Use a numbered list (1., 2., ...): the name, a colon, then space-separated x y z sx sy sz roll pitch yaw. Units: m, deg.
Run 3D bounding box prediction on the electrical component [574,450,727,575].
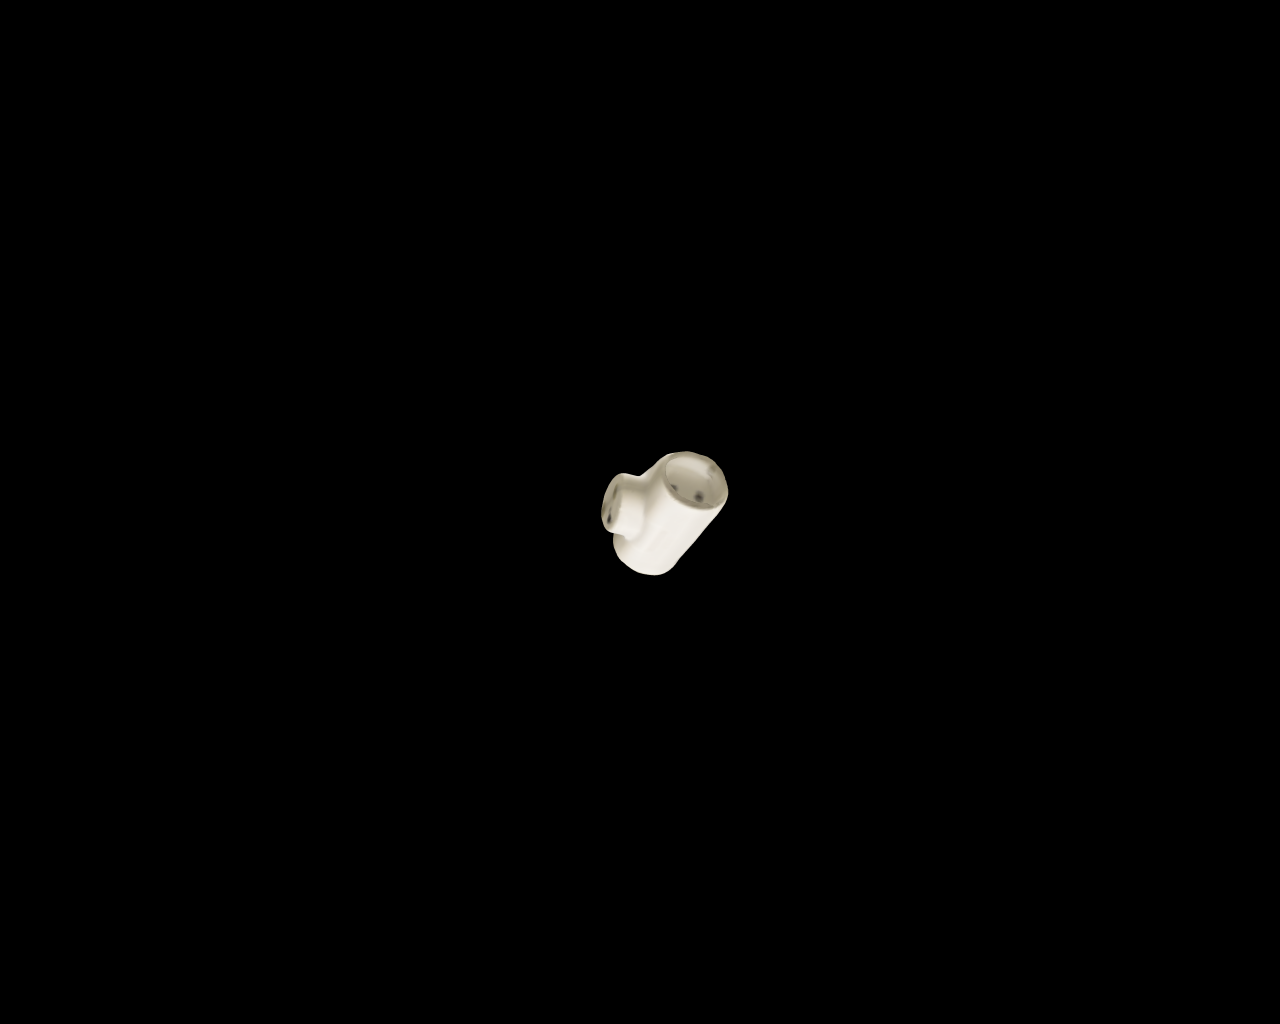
1. electrical component: 0.001 -0.003 0.650 0.079 0.043 0.077 13 -38 -18
